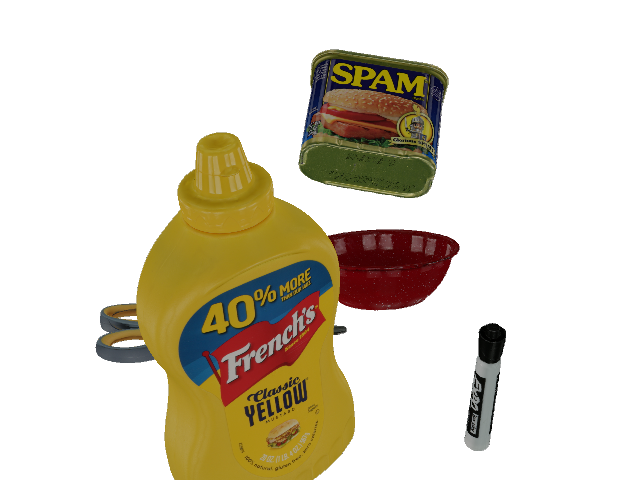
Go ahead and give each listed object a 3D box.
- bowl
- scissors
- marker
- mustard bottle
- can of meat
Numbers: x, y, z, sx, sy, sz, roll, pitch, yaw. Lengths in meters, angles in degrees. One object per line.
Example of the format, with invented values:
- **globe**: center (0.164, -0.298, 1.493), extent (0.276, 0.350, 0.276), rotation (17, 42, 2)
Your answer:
- **bowl**: center (0.062, 0.032, 1.092), extent (0.162, 0.055, 0.162), rotation (-3, 13, 0)
- **scissors**: center (-0.088, 0.077, 0.844), extent (0.202, 0.016, 0.096), rotation (6, 22, 15)
- **marker**: center (0.118, 0.105, 0.764), extent (0.020, 0.121, 0.020), rotation (0, 40, 0)
- **mustard bottle**: center (-0.035, 0.037, 0.496), extent (0.096, 0.192, 0.058), rotation (-22, 38, -22)
- **can of meat**: center (0.038, -0.083, 0.772), extent (0.102, 0.084, 0.057), rotation (9, -30, 0)
